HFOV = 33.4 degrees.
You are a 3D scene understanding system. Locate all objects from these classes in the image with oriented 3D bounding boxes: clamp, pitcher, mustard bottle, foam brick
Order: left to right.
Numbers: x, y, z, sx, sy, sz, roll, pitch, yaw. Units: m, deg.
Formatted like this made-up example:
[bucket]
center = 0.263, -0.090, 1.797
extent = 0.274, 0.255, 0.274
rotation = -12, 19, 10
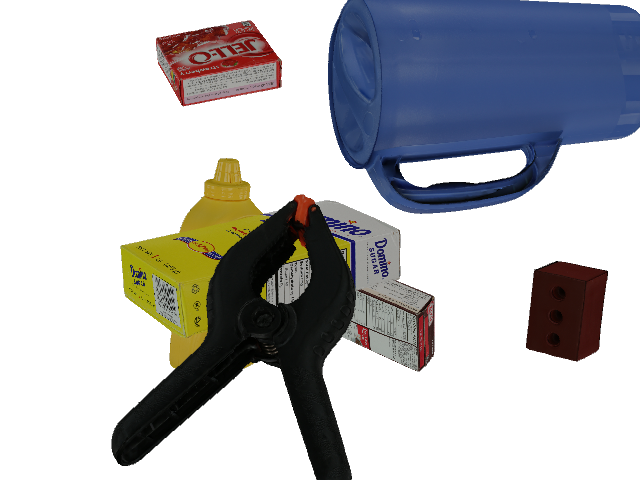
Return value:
[mustard bottle]
center = -0.088, 0.022, 0.962
extent = 0.058, 0.192, 0.096
rotation = 17, 18, 40
[clamp]
center = -0.019, 0.056, 0.547
extent = 0.120, 0.171, 0.039
rotation = 20, -26, 12
[pitcher]
center = 0.135, -0.118, 0.834
extent = 0.242, 0.149, 0.145
rotation = -4, 29, -15
[foam brick]
center = 0.224, 0.063, 0.971
extent = 0.053, 0.078, 0.051
rotation = 12, 17, 35

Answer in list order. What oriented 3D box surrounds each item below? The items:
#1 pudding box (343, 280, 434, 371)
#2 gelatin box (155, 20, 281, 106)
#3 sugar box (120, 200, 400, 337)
[pudding box]
center = 0.070, 0.083, 1.167
extent = 0.114, 0.090, 0.039
rotation = 21, 46, 28
[gelatin box]
center = -0.085, -0.150, 0.891
extent = 0.089, 0.030, 0.073
rotation = -14, 42, -16
[sugar box]
center = -0.040, 0.015, 0.748
extent = 0.175, 0.048, 0.093
rotation = -17, 25, -31
